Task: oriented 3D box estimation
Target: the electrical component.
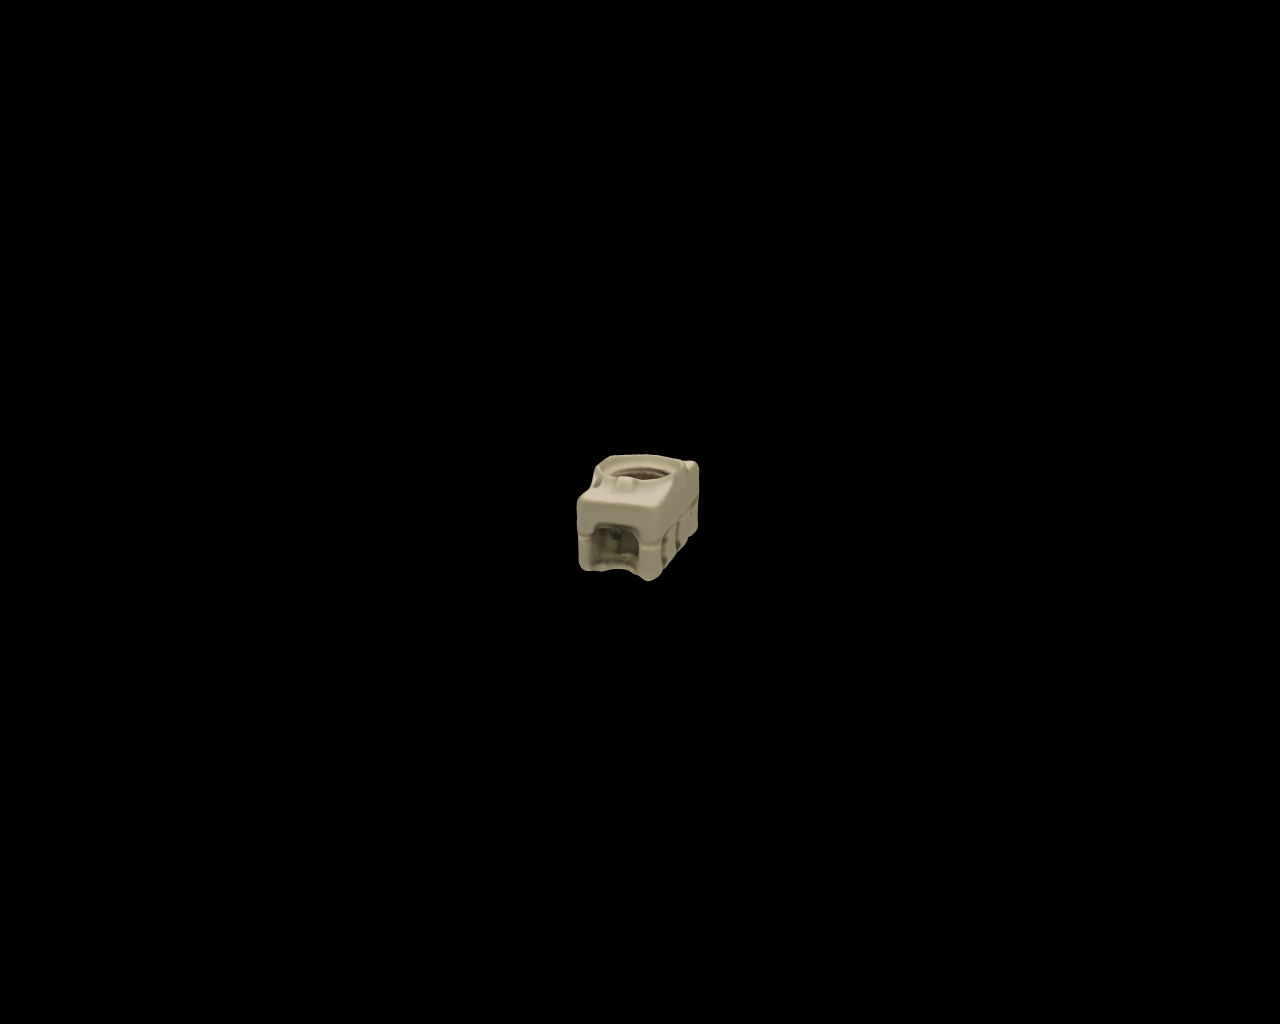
[{"bbox_3d":[0.001,-0.003,0.650,0.050,0.055,0.090,7,22,18],"label":"electrical component"}]
